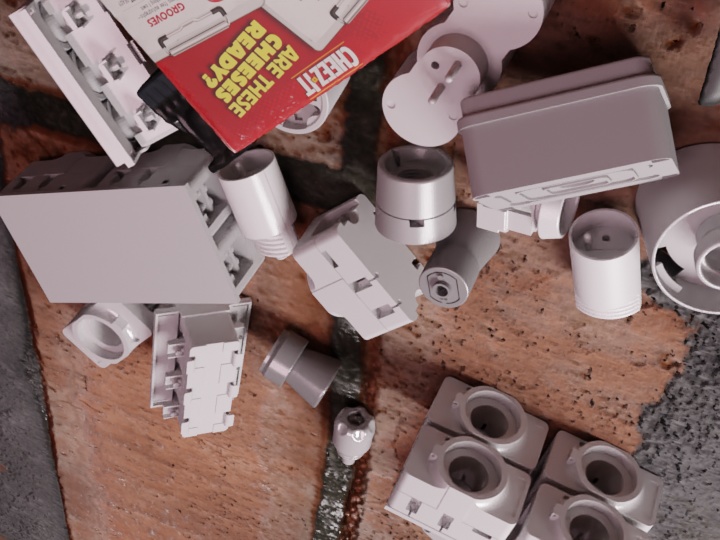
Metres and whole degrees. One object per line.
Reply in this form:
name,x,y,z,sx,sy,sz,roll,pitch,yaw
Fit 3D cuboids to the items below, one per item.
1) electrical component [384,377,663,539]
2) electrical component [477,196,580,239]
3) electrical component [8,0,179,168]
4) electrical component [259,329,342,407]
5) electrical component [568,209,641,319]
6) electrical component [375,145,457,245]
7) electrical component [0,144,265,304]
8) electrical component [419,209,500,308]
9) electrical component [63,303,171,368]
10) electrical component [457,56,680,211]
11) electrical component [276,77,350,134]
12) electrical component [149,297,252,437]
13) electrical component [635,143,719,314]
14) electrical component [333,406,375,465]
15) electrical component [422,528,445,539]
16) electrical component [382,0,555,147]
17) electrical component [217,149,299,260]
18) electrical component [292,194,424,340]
electrical component,0.128,0.168,0.819,0.186,0.105,0.060,25,135,5
electrical component,0.108,-0.048,0.687,0.055,0.048,0.066,18,134,24
electrical component,-0.171,-0.142,0.734,0.063,0.078,0.121,-25,116,16
electrical component,-0.049,0.079,0.878,0.055,0.045,0.045,31,135,0
electrical component,0.161,0.003,0.701,0.043,0.043,0.081,8,144,22
electrical component,0.037,-0.051,0.714,0.055,0.055,0.047,12,129,18
electrical component,-0.177,-0.034,0.834,0.186,0.060,0.105,-1,127,28
electrical component,0.065,-0.006,0.730,0.044,0.065,0.044,14,133,16
electrical component,-0.207,0.041,0.918,0.050,0.055,0.089,45,133,-14
electrical component,0.119,-0.075,0.613,0.113,0.078,0.057,-11,83,20
electrical component,-0.037,-0.123,0.693,0.055,0.047,0.055,14,133,16
electrical component,-0.132,0.080,0.899,0.079,0.063,0.121,-7,138,-20
electrical component,0.220,-0.023,0.653,0.099,0.064,0.099,5,132,6
electrical component,-0.007,0.145,0.920,0.035,0.035,0.061,20,137,10
electrical component,0.116,0.218,0.903,0.113,0.057,0.078,44,134,-13
electrical component,0.058,-0.122,0.627,0.052,0.073,0.138,35,135,-4
electrical component,-0.069,-0.043,0.783,0.043,0.043,0.081,0,127,28
electrical component,0.000,0.000,0.779,0.056,0.050,0.089,-25,113,40
